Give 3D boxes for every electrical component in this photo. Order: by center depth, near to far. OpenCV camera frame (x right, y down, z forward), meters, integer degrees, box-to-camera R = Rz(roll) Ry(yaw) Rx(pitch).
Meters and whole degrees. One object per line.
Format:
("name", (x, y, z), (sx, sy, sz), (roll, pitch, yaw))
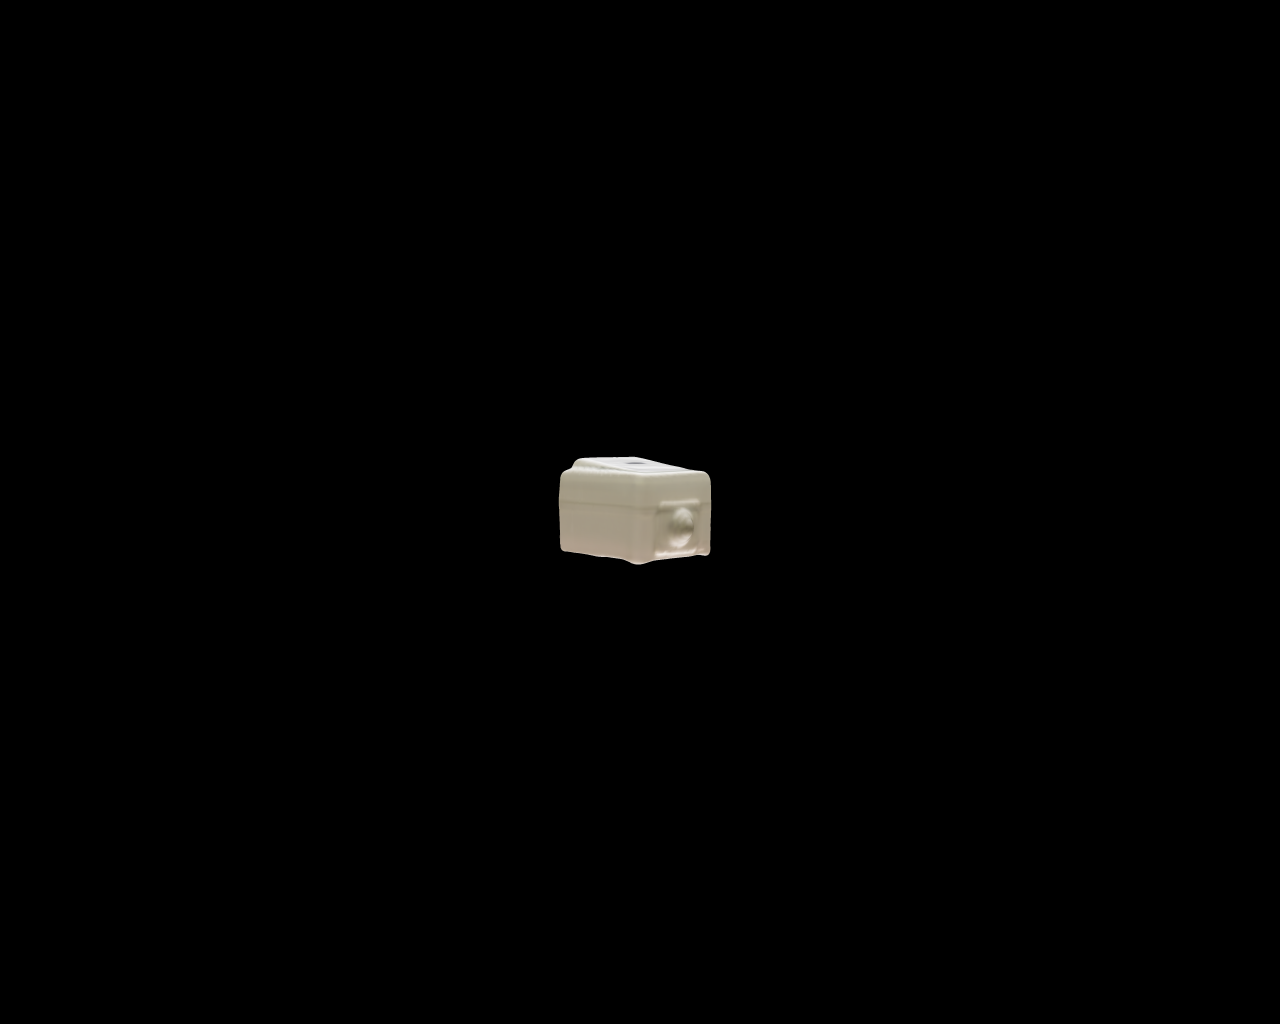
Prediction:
("electrical component", (0.001, -0.003, 0.650), (0.062, 0.061, 0.096), (-4, 6, -39))
